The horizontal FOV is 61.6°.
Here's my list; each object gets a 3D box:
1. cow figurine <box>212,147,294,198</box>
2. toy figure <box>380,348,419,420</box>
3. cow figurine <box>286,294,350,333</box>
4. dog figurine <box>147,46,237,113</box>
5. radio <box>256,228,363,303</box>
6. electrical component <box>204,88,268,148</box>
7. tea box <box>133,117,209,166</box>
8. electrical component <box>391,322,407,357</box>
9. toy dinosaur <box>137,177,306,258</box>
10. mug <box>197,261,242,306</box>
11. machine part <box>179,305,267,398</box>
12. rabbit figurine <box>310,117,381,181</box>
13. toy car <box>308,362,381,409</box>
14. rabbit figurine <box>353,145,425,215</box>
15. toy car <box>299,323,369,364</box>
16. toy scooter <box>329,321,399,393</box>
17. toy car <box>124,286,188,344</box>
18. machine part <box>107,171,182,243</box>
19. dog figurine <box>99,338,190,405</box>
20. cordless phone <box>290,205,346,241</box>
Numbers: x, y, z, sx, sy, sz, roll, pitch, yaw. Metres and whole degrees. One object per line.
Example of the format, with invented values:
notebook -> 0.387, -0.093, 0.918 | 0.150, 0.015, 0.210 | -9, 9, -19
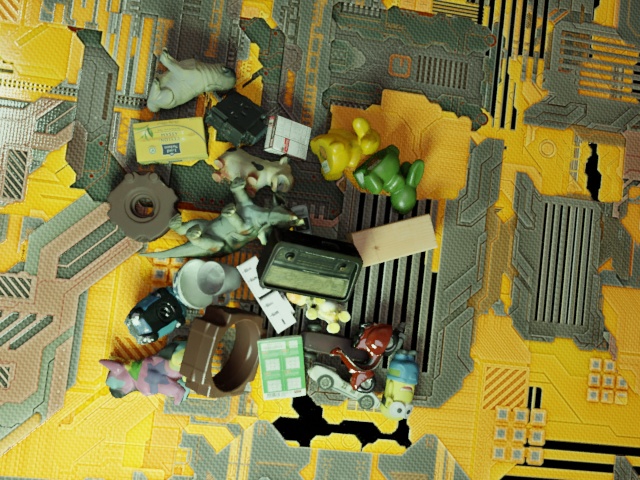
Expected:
cow figurine -> -0.155, -0.171, 1.340 | 0.195, 0.085, 0.127 | 23, 50, 8
toy figure -> 0.205, 0.366, 1.367 | 0.082, 0.089, 0.180 | 11, 78, -1
cow figurine -> -0.010, 0.154, 1.334 | 0.167, 0.098, 0.068 | 35, 97, -13
dog figurine -> -0.317, -0.374, 1.337 | 0.190, 0.121, 0.172 | 18, 120, -22
radio -> -0.021, 0.059, 1.246 | 0.229, 0.073, 0.131 | 12, 116, -22
electrical component -> -0.199, -0.298, 1.338 | 0.134, 0.058, 0.115 | 37, 57, -3
tea box -> -0.368, -0.244, 1.333 | 0.170, 0.068, 0.098 | -9, 88, -8
electrical component -> 0.199, 0.253, 1.377 | 0.021, 0.063, 0.094 | 31, 84, -4
toy dinosaur -> -0.225, -0.018, 1.306 | 0.405, 0.192, 0.131 | -23, 47, 18
mug -> -0.234, 0.106, 1.308 | 0.081, 0.107, 0.109 | -13, 82, 22
machine part -> -0.224, 0.259, 1.263 | 0.087, 0.201, 0.201 | 13, 86, 29
rabbit figurine -> 0.082, -0.245, 1.356 | 0.173, 0.162, 0.122 | -17, 77, -24
toy car -> 0.063, 0.367, 1.352 | 0.202, 0.073, 0.056 | 26, 86, -5
rabbit figurine -> 0.192, -0.149, 1.387 | 0.159, 0.121, 0.170 | -46, 112, -13
toy car -> 0.042, 0.268, 1.365 | 0.202, 0.053, 0.089 | 12, 82, -10
toy scooter -> 0.103, 0.271, 1.315 | 0.135, 0.075, 0.184 | 31, 77, -3
toy car -> -0.405, 0.190, 1.289 | 0.103, 0.162, 0.109 | -26, 100, 36
machine part -> -0.434, -0.082, 1.325 | 0.179, 0.056, 0.179 | 0, 89, -6
dog figurine -> -0.407, 0.301, 1.288 | 0.219, 0.108, 0.191 | 21, 86, -3
cordless phone -> -0.002, -0.004, 1.359 | 0.147, 0.089, 0.184 | -10, 84, -7
